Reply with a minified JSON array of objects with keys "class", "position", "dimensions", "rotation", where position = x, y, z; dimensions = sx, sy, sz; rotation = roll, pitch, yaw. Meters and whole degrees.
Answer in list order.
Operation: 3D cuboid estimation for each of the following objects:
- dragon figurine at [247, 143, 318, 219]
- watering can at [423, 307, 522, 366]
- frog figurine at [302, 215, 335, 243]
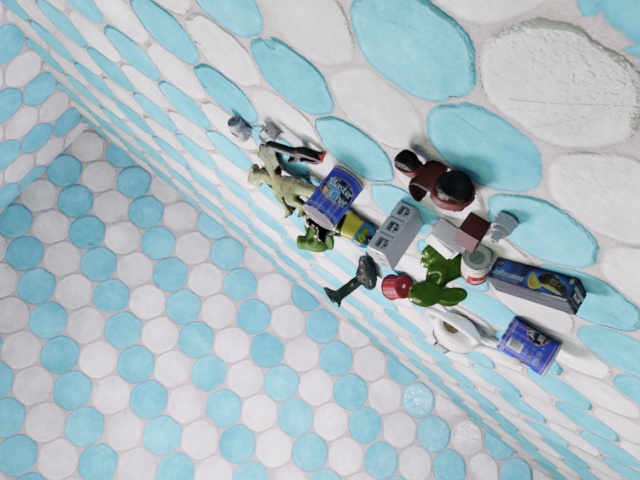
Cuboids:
[{"class":"dragon figurine","position":[-0.112,-0.197,1.594],"dimensions":[0.240,0.124,0.408],"rotation":[52,153,-18]},{"class":"watering can","position":[0.499,0.338,1.741],"dimensions":[0.350,0.105,0.220],"rotation":[32,165,19]},{"class":"frog figurine","position":[0.005,-0.085,1.689],"dimensions":[0.137,0.121,0.162],"rotation":[32,-157,-13]}]
